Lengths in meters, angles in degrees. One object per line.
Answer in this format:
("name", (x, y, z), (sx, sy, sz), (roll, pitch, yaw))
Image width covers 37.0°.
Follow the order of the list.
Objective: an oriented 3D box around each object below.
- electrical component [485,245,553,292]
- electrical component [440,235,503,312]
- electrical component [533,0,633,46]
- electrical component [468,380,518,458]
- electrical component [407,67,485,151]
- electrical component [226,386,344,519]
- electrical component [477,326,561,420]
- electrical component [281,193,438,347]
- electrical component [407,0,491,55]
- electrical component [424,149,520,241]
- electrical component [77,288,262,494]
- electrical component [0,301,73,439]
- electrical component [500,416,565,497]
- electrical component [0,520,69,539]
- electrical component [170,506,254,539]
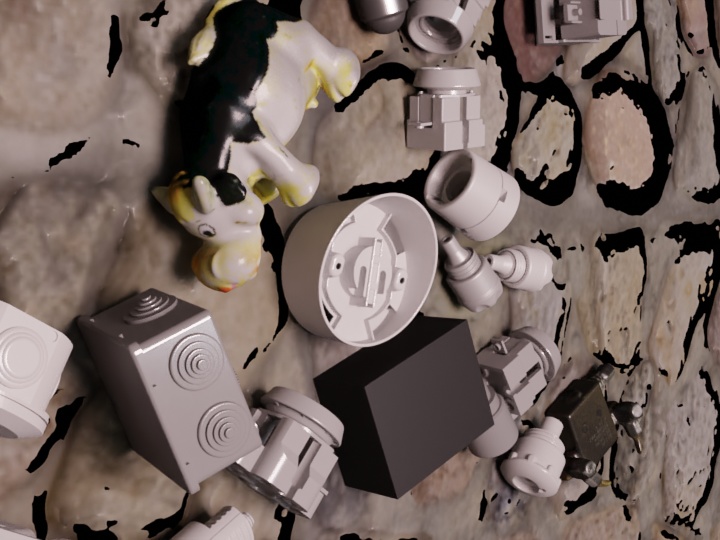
("electrical component", (0.120, -0.003, 0.834), (0.061, 0.035, 0.035), (9, 86, -41))
("electrical component", (0.078, 0.000, 0.794), (0.035, 0.035, 0.061), (-52, 121, -29))
("electrical component", (0.174, -0.243, 0.853), (0.079, 0.063, 0.121), (-12, 100, -43))
("electrical component", (0.089, 0.105, 0.805), (0.040, 0.040, 0.078), (-45, 121, -32))
("electrical component", (0.061, -0.116, 0.765), (0.066, 0.048, 0.055), (-13, 108, -42))
("electrical component", (-0.046, 0.109, 0.666), (0.078, 0.058, 0.057), (46, 65, -35))
("electrical component", (0.122, 0.075, 0.832), (0.055, 0.048, 0.066), (-37, 117, -28))
("electrical component", (0.000, 0.000, 0.698), (0.099, 0.064, 0.099), (-3, 94, -44))
("electrical component", (0.061, -0.187, 0.762), (0.066, 0.048, 0.055), (41, 57, -37))
("electrical component", (0.080, -0.055, 0.780), (0.047, 0.055, 0.055), (30, 72, -36))
("electrical component", (-0.103, 0.061, 0.582), (0.048, 0.100, 0.099), (-28, 111, -26))
("electrical component", (-0.183, 0.046, 0.517), (0.080, 0.080, 0.051), (37, 62, -38))
("electrical component", (0.143, 0.146, 0.857), (0.048, 0.048, 0.062), (55, 51, -31))
("electrical component", (-0.164, 0.171, 0.486), (0.186, 0.060, 0.105), (16, 77, 1))
("electrical component", (-0.094, 0.171, 0.632), (0.081, 0.043, 0.043), (-38, 117, -36))
